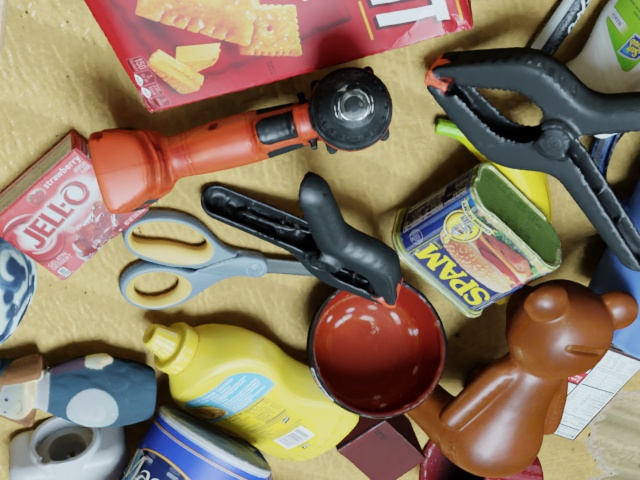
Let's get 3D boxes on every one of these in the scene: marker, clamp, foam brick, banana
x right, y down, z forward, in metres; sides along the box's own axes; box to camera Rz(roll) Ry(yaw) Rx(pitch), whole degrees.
[{"bbox_3d":[0.178,-0.165,0.751,0.020,0.020,0.121,19,119,-27],"label":"marker"},{"bbox_3d":[0.174,-0.081,0.729,0.210,0.036,0.165,32,137,5],"label":"clamp"},{"bbox_3d":[-0.005,0.001,0.788,0.171,0.120,0.039,44,64,-43],"label":"clamp"},{"bbox_3d":[0.049,0.173,0.948,0.053,0.051,0.078,-34,128,9],"label":"foam brick"},{"bbox_3d":[0.148,-0.026,0.840,0.070,0.037,0.197,-5,130,24],"label":"banana"}]

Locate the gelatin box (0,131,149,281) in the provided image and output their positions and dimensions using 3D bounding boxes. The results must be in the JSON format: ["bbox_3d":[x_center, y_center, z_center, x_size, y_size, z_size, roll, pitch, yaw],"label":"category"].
[{"bbox_3d":[-0.177,-0.022,0.749,0.089,0.030,0.073,-38,127,13],"label":"gelatin box"}]

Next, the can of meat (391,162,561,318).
[{"bbox_3d":[0.120,0.000,0.807,0.102,0.057,0.084,41,130,-19],"label":"can of meat"}]

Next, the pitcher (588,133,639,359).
[{"bbox_3d":[0.292,-0.025,0.832,0.144,0.149,0.243,-6,132,-32],"label":"pitcher"}]

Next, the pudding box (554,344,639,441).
[{"bbox_3d":[0.227,0.126,0.973,0.089,0.039,0.114,20,120,-29],"label":"pudding box"}]

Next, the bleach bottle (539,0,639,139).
[{"bbox_3d":[0.244,-0.163,0.734,0.068,0.102,0.251,19,127,-35],"label":"bleach bottle"}]

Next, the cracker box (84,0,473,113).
[{"bbox_3d":[-0.033,-0.173,0.612,0.214,0.072,0.164,-12,135,13],"label":"cracker box"}]

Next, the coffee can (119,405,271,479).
[{"bbox_3d":[-0.117,0.217,0.847,0.102,0.103,0.140,34,84,-34],"label":"coffee can"}]

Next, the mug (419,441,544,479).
[{"bbox_3d":[0.155,0.210,0.993,0.081,0.093,0.117,17,83,-32],"label":"mug"}]

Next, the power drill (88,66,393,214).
[{"bbox_3d":[-0.046,-0.064,0.676,0.187,0.184,0.057,-13,93,2],"label":"power drill"}]

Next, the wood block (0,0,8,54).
[{"bbox_3d":[-0.202,-0.213,0.560,0.090,0.090,0.206,5,125,-19],"label":"wood block"}]

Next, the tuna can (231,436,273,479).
[{"bbox_3d":[-0.085,0.211,0.915,0.086,0.086,0.033,-24,168,3],"label":"tuna can"}]

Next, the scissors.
[{"bbox_3d":[-0.067,0.031,0.831,0.201,0.016,0.096,21,119,-28],"label":"scissors"}]

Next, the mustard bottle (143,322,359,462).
[{"bbox_3d":[-0.064,0.117,0.867,0.096,0.058,0.191,-32,130,32],"label":"mustard bottle"}]
